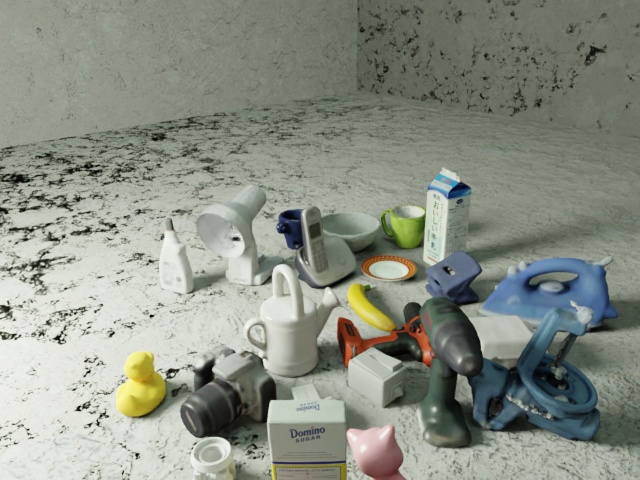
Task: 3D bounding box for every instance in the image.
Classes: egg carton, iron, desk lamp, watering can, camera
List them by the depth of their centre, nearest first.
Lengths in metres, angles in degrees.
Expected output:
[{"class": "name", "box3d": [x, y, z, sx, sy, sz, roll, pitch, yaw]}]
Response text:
[{"class": "camera", "box3d": [-0.158, 0.233, 0.896, 0.142, 0.101, 0.137, 18, 30, 36]}, {"class": "watering can", "box3d": [-0.049, 0.130, 1.010, 0.100, 0.194, 0.173, 19, 31, 37]}, {"class": "egg carton", "box3d": [0.322, 0.187, 1.029, 0.150, 0.069, 0.107, -3, 24, -5]}, {"class": "iron", "box3d": [0.455, 0.094, 1.145, 0.258, 0.141, 0.118, 1, 24, 3]}, {"class": "desk lamp", "box3d": [-0.176, -0.007, 1.295, 0.117, 0.214, 0.204, 10, 26, 23]}]

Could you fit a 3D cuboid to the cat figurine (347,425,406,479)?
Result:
[{"class": "cat figurine", "box3d": [0.087, 0.295, 0.731, 0.067, 0.118, 0.127, -14, 27, -27]}]

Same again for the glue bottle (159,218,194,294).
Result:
[{"class": "glue bottle", "box3d": [-0.321, 0.032, 1.260, 0.078, 0.173, 0.037, 11, 27, 24]}]

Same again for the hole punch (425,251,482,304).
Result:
[{"class": "hole punch", "box3d": [0.287, 0.082, 1.238, 0.101, 0.091, 0.108, -7, 25, -15]}]

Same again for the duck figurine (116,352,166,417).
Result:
[{"class": "duck figurine", "box3d": [-0.295, 0.226, 0.932, 0.077, 0.086, 0.104, 2, 24, 6]}]

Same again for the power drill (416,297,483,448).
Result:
[{"class": "power drill", "box3d": [0.190, 0.194, 0.844, 0.075, 0.208, 0.229, -1, 24, -1]}]

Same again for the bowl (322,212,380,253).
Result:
[{"class": "bowl", "box3d": [0.071, -0.012, 1.473, 0.167, 0.075, 0.167, 0, 24, 0]}]

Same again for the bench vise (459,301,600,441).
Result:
[{"class": "bench vise", "box3d": [0.310, 0.191, 0.835, 0.207, 0.220, 0.121, 0, 24, 2]}]

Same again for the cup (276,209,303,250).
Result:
[{"class": "cup", "box3d": [-0.068, -0.018, 1.465, 0.091, 0.095, 0.118, 16, 29, 33]}]

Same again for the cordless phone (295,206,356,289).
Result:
[{"class": "cordless phone", "box3d": [0.012, 0.005, 1.302, 0.093, 0.185, 0.148, 20, 31, 38]}]
